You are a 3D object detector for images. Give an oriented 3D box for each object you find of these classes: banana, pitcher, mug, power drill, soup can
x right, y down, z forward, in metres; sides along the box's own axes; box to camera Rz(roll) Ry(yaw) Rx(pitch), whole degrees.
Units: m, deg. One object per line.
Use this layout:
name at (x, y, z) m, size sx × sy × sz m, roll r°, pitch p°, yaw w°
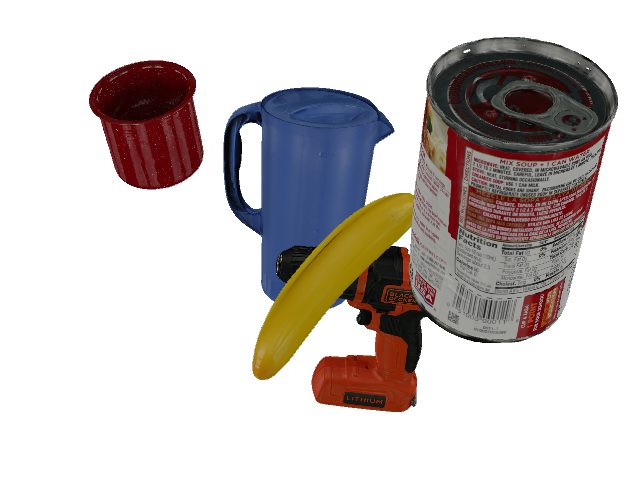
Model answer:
banana at (0.014, 0.027, 0.811) m, size 0.037 × 0.198 × 0.069 m, roll 43°, pitch -6°, yaw 38°
pitcher at (-0.019, -0.047, 1.227) m, size 0.144 × 0.243 × 0.149 m, roll -19°, pitch 35°, yaw -41°
mug at (-0.153, -0.107, 0.951) m, size 0.093 × 0.081 × 0.117 m, roll -16°, pitch 44°, yaw -9°
power drill at (0.040, 0.083, 1.030) m, size 0.184 × 0.188 × 0.057 m, roll 8°, pitch 42°, yaw -3°
soup can at (0.071, -0.017, 0.414) m, size 0.068 × 0.102 × 0.068 m, roll 0°, pitch 43°, yaw 0°
